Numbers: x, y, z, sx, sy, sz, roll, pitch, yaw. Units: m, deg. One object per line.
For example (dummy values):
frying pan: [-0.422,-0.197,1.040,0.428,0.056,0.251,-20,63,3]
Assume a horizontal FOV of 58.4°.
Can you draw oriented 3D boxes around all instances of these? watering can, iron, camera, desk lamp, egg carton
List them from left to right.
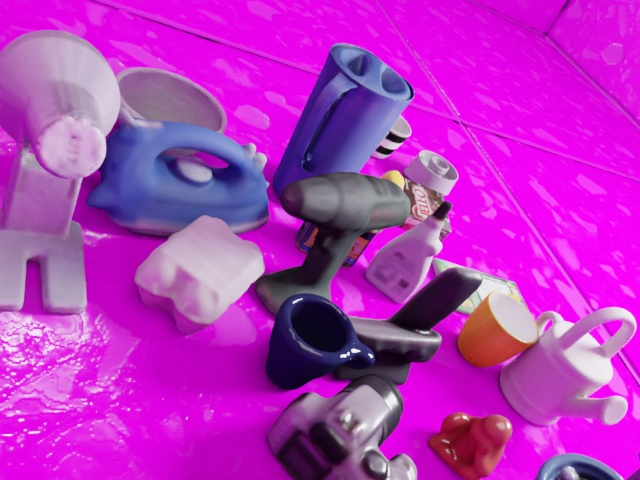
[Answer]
desk lamp: [-0.261,-0.070,0.561,0.118,0.213,0.203,5,44,-33]
iron: [-0.155,-0.087,0.724,0.259,0.141,0.118,5,44,-33]
egg carton: [-0.134,0.036,0.658,0.107,0.069,0.150,35,36,3]
camera: [0.045,0.198,0.577,0.143,0.100,0.137,45,37,16]
watering can: [0.343,0.164,0.766,0.101,0.194,0.172,-2,48,-39]

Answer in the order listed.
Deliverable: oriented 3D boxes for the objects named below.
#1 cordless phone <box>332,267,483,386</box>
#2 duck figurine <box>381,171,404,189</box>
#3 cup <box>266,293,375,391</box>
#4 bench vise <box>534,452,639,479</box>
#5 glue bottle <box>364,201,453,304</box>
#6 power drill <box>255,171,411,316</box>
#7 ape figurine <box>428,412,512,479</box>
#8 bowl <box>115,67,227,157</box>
cordless phone: [0.092,0.084,0.675,0.148,0.185,0.094,8,42,-31]
duck figurine: [0.111,-0.081,0.968,0.077,0.086,0.104,28,36,-7]
cup: [-0.008,0.126,0.627,0.118,0.095,0.091,27,36,-8]
bench vise: [0.318,0.269,0.601,0.208,0.219,0.121,5,44,-33]
glue bottle: [0.134,0.011,0.803,0.078,0.173,0.037,39,36,8]
power drill: [0.006,0.002,0.685,0.230,0.208,0.075,-16,58,-47]
ape figurine: [0.181,0.229,0.653,0.076,0.092,0.077,17,38,-21]
bowl: [-0.224,-0.172,0.828,0.168,0.074,0.167,21,37,-17]
